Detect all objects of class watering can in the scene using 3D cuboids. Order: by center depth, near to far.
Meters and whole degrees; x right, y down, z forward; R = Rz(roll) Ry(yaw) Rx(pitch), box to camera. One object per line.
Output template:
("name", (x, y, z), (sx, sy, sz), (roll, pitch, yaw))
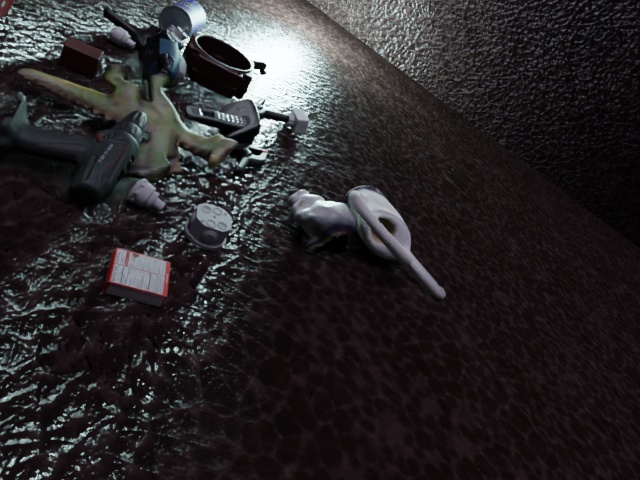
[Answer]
("watering can", (0.168, -0.005, 1.229), (0.343, 0.103, 0.229), (45, 12, -29))

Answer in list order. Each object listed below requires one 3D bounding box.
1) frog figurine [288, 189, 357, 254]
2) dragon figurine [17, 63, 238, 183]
("frog figurine", (0.003, -0.057, 1.129), (0.138, 0.120, 0.162), (-9, 62, -27))
("dragon figurine", (-0.365, -0.220, 1.022), (0.411, 0.119, 0.248), (0, 52, -32))
